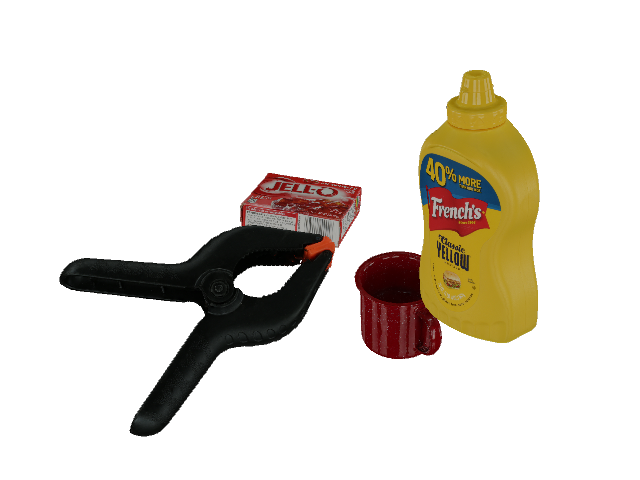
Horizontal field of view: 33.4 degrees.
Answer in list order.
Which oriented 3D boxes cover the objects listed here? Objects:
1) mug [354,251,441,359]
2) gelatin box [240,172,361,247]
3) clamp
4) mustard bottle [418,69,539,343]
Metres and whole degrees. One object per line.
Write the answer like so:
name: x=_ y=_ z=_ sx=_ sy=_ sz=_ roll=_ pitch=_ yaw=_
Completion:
mug: x=0.090 y=0.077 z=1.124 sx=0.093 sy=0.081 sz=0.117 roll=-22 pitch=40 yaw=-25
gelatin box: x=-0.016 y=-0.028 z=0.922 sx=0.089 sy=0.030 sz=0.073 roll=10 pitch=27 yaw=13
clamp: x=-0.075 y=0.032 z=0.671 sx=0.171 sy=0.120 sz=0.039 roll=-32 pitch=-12 yaw=-22
mustard bottle: x=0.111 y=-0.027 z=0.759 sx=0.058 sy=0.192 sz=0.096 roll=-21 pitch=32 yaw=-31
